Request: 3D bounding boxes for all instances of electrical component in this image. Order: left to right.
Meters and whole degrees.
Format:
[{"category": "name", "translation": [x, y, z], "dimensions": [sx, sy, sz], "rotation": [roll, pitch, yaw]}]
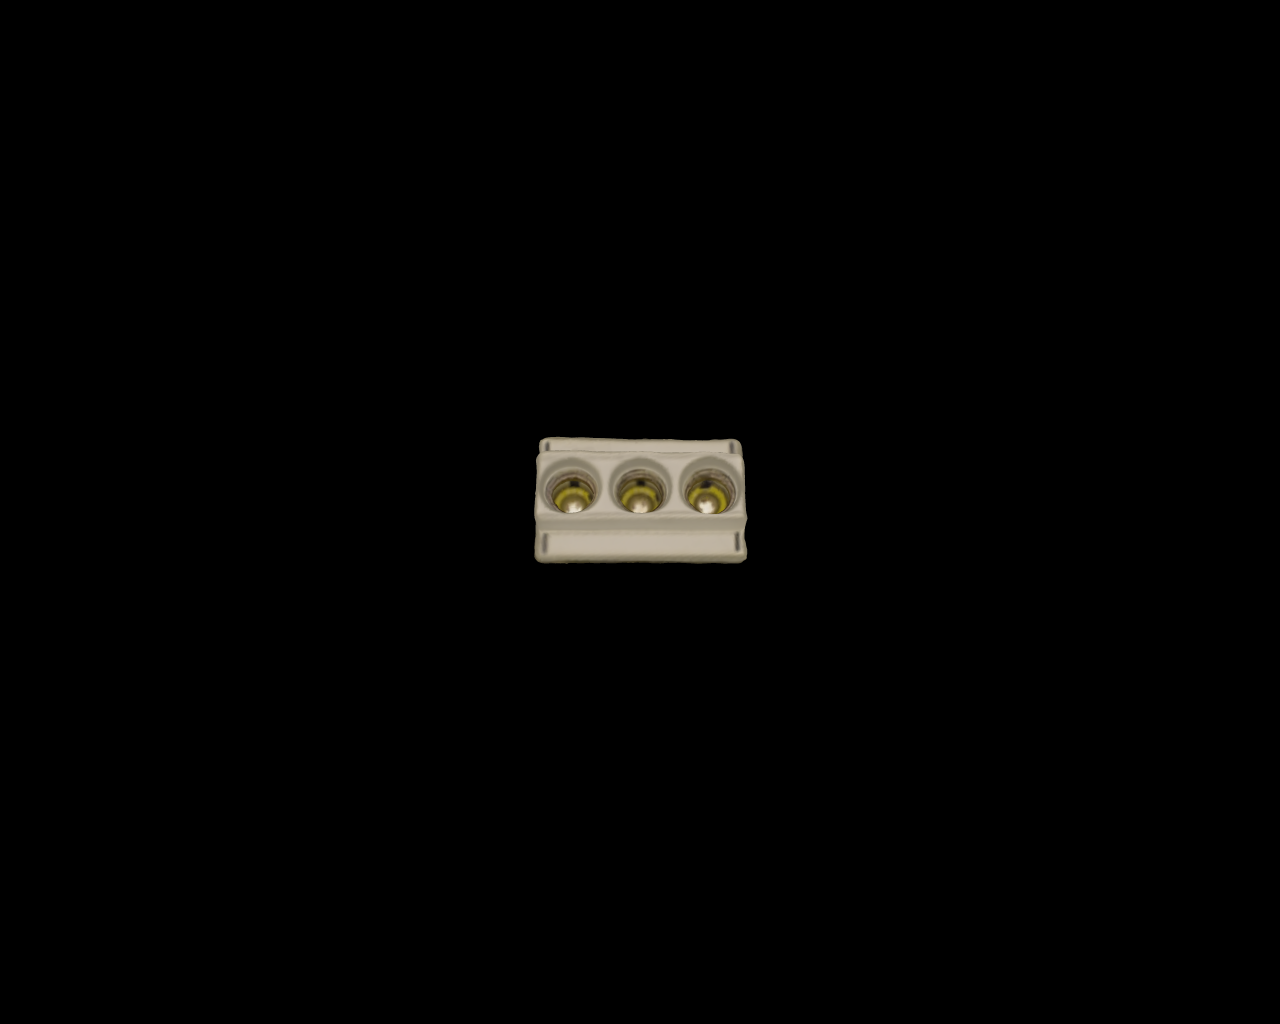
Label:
[{"category": "electrical component", "translation": [0.001, -0.003, 0.650], "dimensions": [0.121, 0.079, 0.063], "rotation": [0, -25, 0]}]
